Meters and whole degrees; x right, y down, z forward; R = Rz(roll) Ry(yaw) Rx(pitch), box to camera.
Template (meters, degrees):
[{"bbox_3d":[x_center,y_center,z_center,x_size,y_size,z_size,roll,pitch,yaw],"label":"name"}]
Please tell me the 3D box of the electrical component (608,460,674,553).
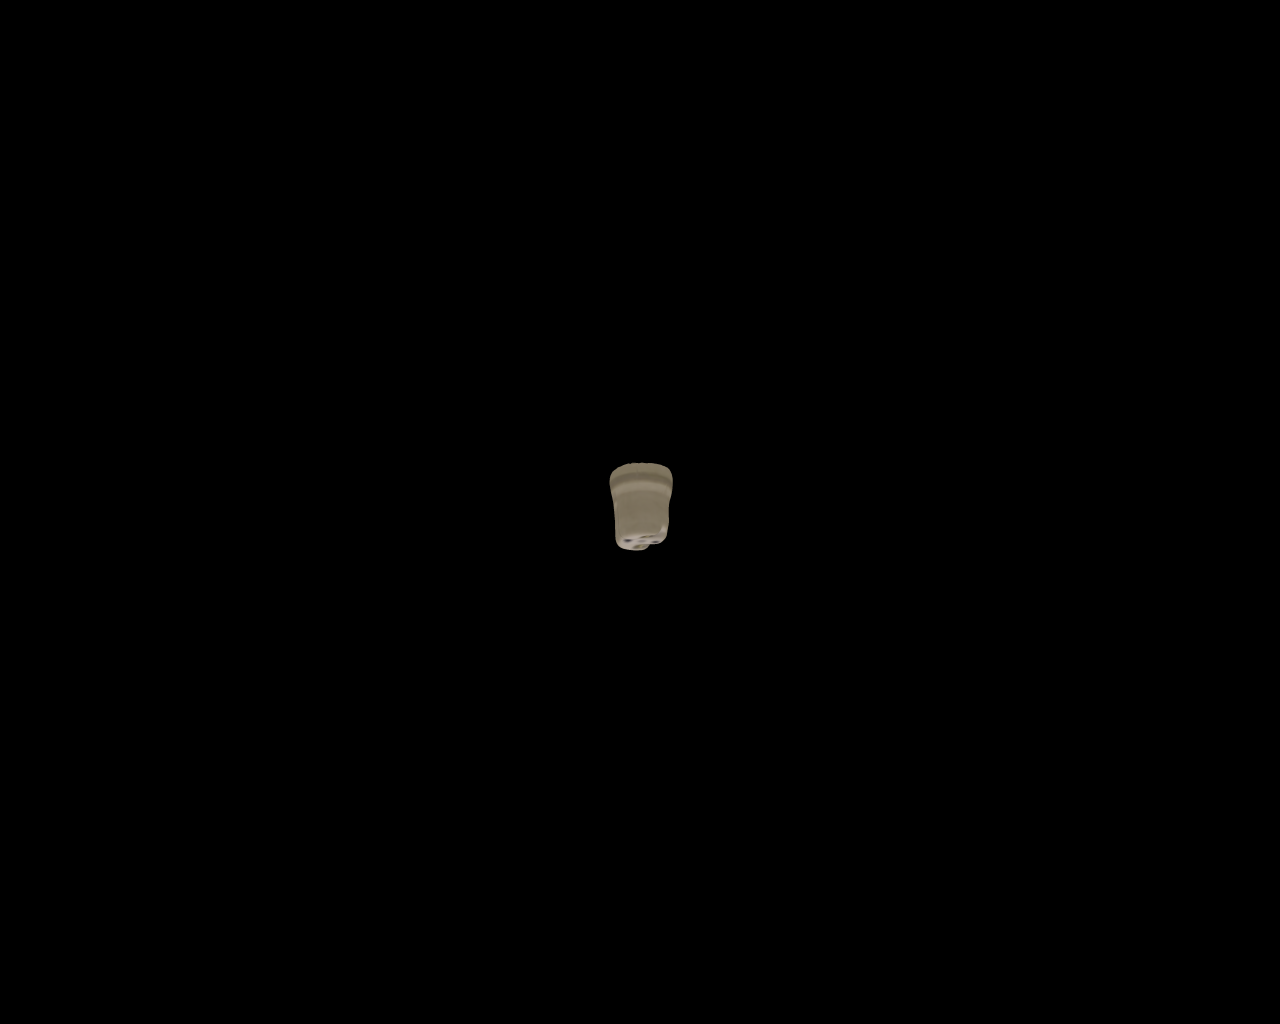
[{"bbox_3d":[0.001,-0.003,0.650,0.040,0.046,0.040,0,-22,0],"label":"electrical component"}]
